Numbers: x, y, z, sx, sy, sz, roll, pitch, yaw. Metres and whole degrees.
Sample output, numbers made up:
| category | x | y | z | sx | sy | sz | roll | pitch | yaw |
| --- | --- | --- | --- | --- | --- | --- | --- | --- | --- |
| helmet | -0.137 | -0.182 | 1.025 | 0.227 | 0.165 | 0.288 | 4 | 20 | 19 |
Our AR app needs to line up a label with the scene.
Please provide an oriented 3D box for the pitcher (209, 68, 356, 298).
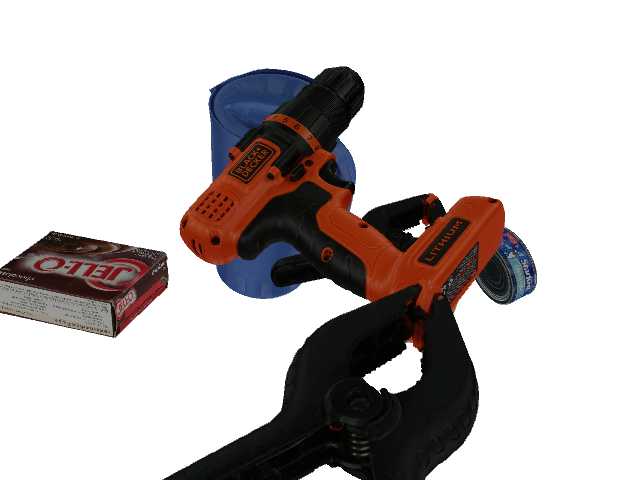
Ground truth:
| category | x | y | z | sx | sy | sz | roll | pitch | yaw |
| --- | --- | --- | --- | --- | --- | --- | --- | --- | --- |
| pitcher | -0.049 | -0.049 | 1.158 | 0.145 | 0.243 | 0.149 | -1 | 43 | -9 |

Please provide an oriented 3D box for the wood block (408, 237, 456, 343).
| category | x | y | z | sx | sy | sz | roll | pitch | yaw |
| --- | --- | --- | --- | --- | --- | --- | --- | --- | --- |
| wood block | 0.160 | 0.073 | 1.623 | 0.091 | 0.090 | 0.206 | 5 | 21 | 14 |

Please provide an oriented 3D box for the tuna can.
| category | x | y | z | sx | sy | sz | roll | pitch | yaw |
| --- | --- | --- | --- | --- | --- | --- | --- | --- | --- |
| tuna can | 0.206 | 0.029 | 1.217 | 0.033 | 0.086 | 0.086 | -25 | 9 | -21 |

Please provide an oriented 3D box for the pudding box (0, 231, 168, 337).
| category | x | y | z | sx | sy | sz | roll | pitch | yaw |
| --- | --- | --- | --- | --- | --- | --- | --- | --- | --- |
| pudding box | -0.192 | 0.033 | 0.859 | 0.114 | 0.039 | 0.090 | 8 | 25 | 18 |

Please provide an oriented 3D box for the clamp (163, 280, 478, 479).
| category | x | y | z | sx | sy | sz | roll | pitch | yaw |
| --- | --- | --- | --- | --- | --- | --- | --- | --- | --- |
| clamp | 0.021 | 0.082 | 0.415 | 0.120 | 0.039 | 0.171 | 28 | 50 | 21 |

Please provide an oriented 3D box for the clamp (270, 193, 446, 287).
| category | x | y | z | sx | sy | sz | roll | pitch | yaw |
| --- | --- | --- | --- | --- | --- | --- | --- | --- | --- |
| clamp | 0.076 | 0.016 | 0.977 | 0.165 | 0.036 | 0.209 | 23 | 35 | 24 |

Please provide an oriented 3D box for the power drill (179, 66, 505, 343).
| category | x | y | z | sx | sy | sz | roll | pitch | yaw |
| --- | --- | --- | --- | --- | --- | --- | --- | --- | --- |
| power drill | 0.025 | -0.028 | 0.719 | 0.188 | 0.184 | 0.057 | 27 | -26 | 26 |
